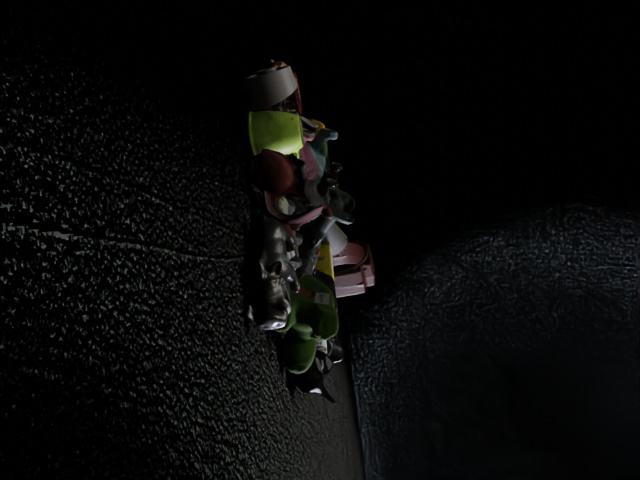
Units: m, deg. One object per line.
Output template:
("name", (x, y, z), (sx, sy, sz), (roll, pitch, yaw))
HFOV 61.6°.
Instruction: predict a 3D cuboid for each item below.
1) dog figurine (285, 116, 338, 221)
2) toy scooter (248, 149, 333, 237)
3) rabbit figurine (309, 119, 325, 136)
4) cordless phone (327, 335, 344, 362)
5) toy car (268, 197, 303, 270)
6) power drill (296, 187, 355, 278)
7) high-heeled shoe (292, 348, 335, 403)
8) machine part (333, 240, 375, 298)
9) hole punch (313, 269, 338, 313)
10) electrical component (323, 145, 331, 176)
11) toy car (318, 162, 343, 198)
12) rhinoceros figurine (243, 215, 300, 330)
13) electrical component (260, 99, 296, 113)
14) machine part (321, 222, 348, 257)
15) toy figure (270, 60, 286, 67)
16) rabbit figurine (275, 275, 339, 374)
("dog figurine", (-0.060, -0.140, 1.127), (0.108, 0.192, 0.219), (-13, 126, -51))
("toy scooter", (-0.050, -0.076, 0.949), (0.075, 0.135, 0.183), (-6, 87, -83))
("rabbit figurine", (-0.056, -0.207, 1.265), (0.173, 0.122, 0.162), (-148, -130, -72))
("cordless phone", (-0.006, 0.240, 1.449), (0.146, 0.089, 0.184), (-34, 105, -84))
("toy car", (-0.070, -0.010, 1.081), (0.201, 0.056, 0.073), (81, 8, -56))
("power drill", (-0.002, -0.004, 1.201), (0.232, 0.086, 0.207), (-79, -165, -49))
("high-heeled shoe", (-0.036, 0.265, 1.168), (0.145, 0.086, 0.249), (47, -2, -20))
("machine part", (0.060, 0.082, 1.613), (0.201, 0.202, 0.087), (-88, 165, -62))
("hole punch", (-0.028, 0.133, 1.295), (0.115, 0.092, 0.142), (31, 47, -45))
("electrical component", (-0.039, -0.200, 1.359), (0.058, 0.134, 0.115), (12, 68, -44))
("toy car", (0.020, -0.142, 1.407), (0.202, 0.053, 0.089), (-77, -176, -62))
("rhinoceros figurine", (-0.074, 0.050, 0.832), (0.112, 0.073, 0.190), (77, 7, -58))
("electrical component", (-0.093, -0.279, 1.095), (0.102, 0.078, 0.045), (-107, -176, -62))
("machine part", (-0.001, -0.037, 1.450), (0.243, 0.079, 0.079), (48, 24, -31))
("toy figure", (-0.102, -0.414, 1.355), (0.154, 0.058, 0.064), (-94, -167, -56))
("rabbit figurine", (-0.043, 0.160, 0.999), (0.159, 0.121, 0.170), (-103, -159, -62))
